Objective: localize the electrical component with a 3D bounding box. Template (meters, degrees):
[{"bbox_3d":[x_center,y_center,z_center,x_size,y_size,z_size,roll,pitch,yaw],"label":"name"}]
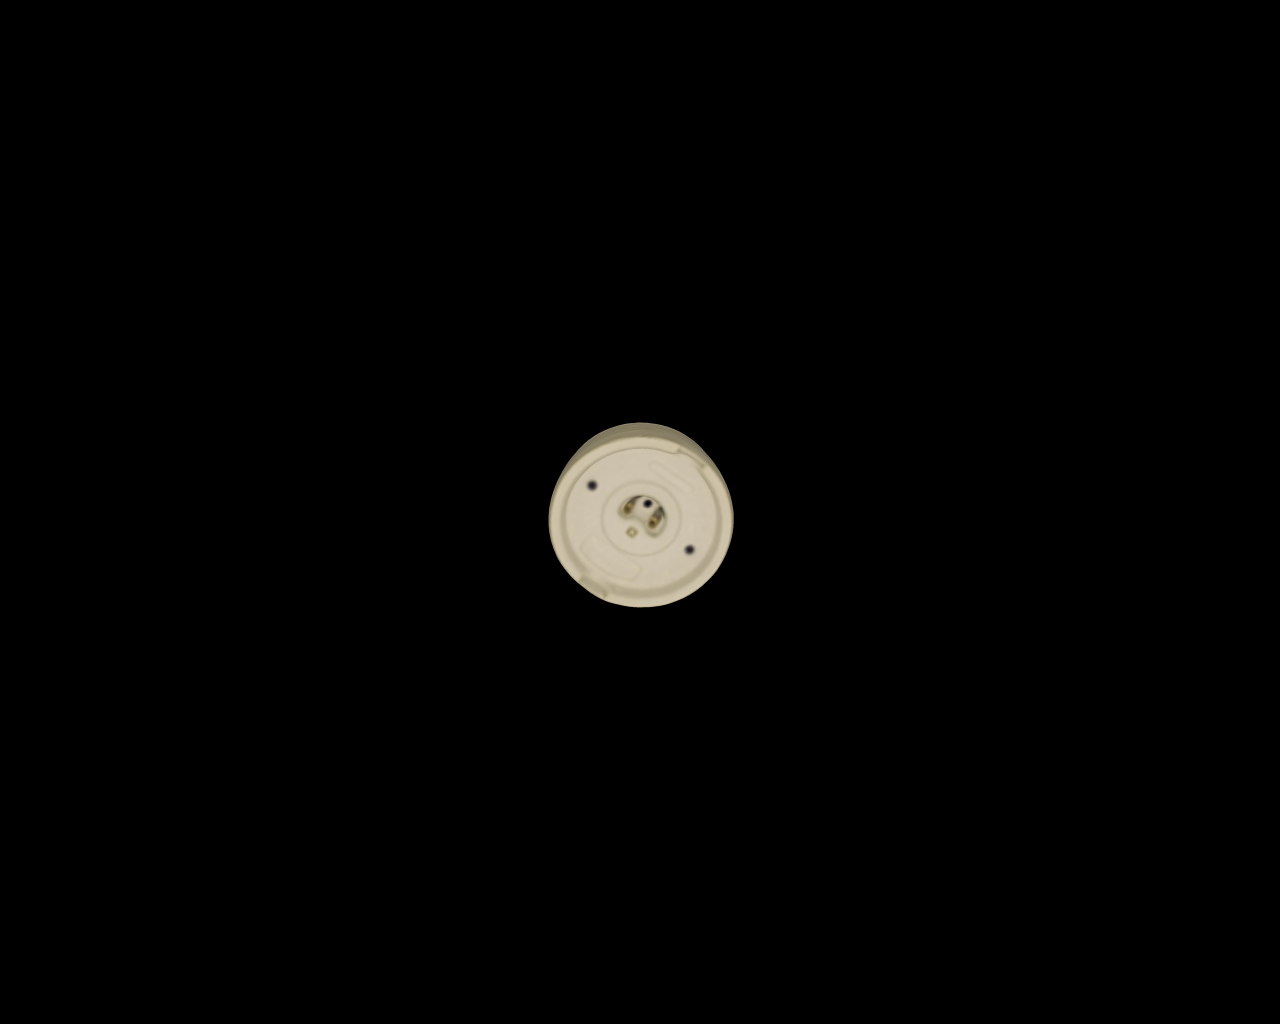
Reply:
[{"bbox_3d":[0.001,-0.003,0.650,0.108,0.108,0.060,0,20,0],"label":"electrical component"}]
